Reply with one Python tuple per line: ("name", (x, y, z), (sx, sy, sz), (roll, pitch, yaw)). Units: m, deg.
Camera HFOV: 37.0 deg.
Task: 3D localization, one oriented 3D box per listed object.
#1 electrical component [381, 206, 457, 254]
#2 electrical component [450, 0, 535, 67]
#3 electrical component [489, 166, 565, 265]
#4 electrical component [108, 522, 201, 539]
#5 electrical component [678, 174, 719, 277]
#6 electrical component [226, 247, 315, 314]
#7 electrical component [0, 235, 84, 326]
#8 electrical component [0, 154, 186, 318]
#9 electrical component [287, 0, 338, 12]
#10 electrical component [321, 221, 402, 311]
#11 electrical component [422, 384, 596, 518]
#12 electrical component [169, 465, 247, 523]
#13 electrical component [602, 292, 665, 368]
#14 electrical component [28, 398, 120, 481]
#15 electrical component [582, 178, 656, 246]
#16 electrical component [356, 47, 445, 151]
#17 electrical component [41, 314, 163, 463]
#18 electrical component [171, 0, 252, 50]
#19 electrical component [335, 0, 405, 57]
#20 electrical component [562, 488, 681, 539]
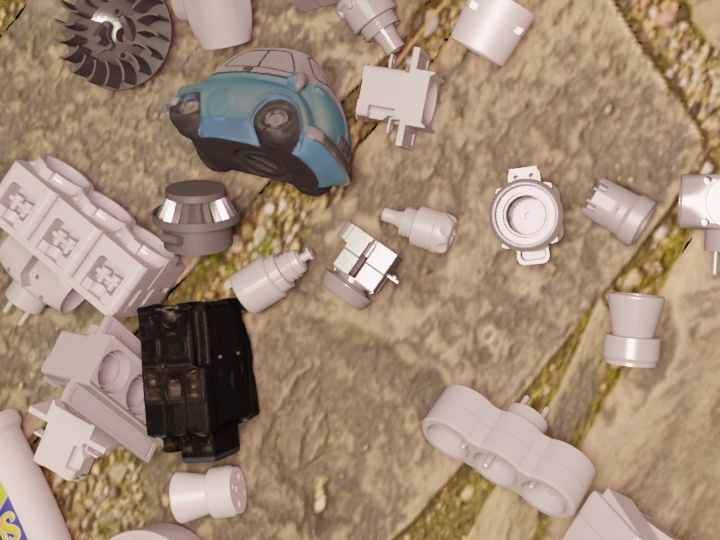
("electrical component", (0.048, -0.037, 0.893), (0.061, 0.035, 0.035), (19, 95, 14))
("electrical component", (0.106, -0.196, 0.867), (0.055, 0.055, 0.047), (32, 101, 11))
("electrical component", (0.134, -0.043, 0.861), (0.058, 0.057, 0.078), (-7, 90, 13))
("electrical component", (-0.176, 0.273, 0.936), (0.108, 0.060, 0.108), (0, 91, 16))
("electrical component", (0.287, -0.034, 0.832), (0.077, 0.044, 0.079), (3, 92, 13))
("electrical component", (-0.074, 0.005, 0.918), (0.078, 0.040, 0.040), (-32, 84, 12))
("electrical component", (-0.292, 0.013, 0.968), (0.077, 0.043, 0.079), (38, 99, 10))
("electrical component", (-0.234, -0.030, 0.930), (0.150, 0.089, 0.061), (38, 99, 10))
("electrical component", (-0.063, -0.262, 0.907), (0.076, 0.047, 0.083), (-11, 88, 13))
("electrical component", (0.000, 0.000, 0.899), (0.066, 0.048, 0.055), (35, 91, 10))
("electrical component", (0.127, 0.133, 0.869), (0.138, 0.052, 0.073), (29, 57, 17))
("electrical component", (-0.131, 0.194, 0.933), (0.055, 0.045, 0.045), (-10, 89, 13))
("electrical component", (0.216, 0.047, 0.850), (0.045, 0.045, 0.055), (5, 93, 13))
("electrical component", (-0.257, 0.150, 0.964), (0.081, 0.042, 0.063), (26, 100, 12))
("electrical component", (0.205, -0.047, 0.854), (0.046, 0.040, 0.040), (33, 98, 17))
("electrical component", (0.032, -0.142, 0.891), (0.064, 0.042, 0.081), (12, 93, 16))
("electrical component", (-0.205, 0.099, 0.904), (0.063, 0.121, 0.078), (8, 62, 31))
("electrical component", (-0.135, -0.231, 0.923), (0.079, 0.043, 0.077), (9, 119, 41))
("electrical component", (0.013, -0.208, 0.893), (0.048, 0.048, 0.062), (-34, 90, 11))
("electrical component", (0.206, 0.214, 0.834), (0.062, 0.096, 0.061), (27, 98, -18))
